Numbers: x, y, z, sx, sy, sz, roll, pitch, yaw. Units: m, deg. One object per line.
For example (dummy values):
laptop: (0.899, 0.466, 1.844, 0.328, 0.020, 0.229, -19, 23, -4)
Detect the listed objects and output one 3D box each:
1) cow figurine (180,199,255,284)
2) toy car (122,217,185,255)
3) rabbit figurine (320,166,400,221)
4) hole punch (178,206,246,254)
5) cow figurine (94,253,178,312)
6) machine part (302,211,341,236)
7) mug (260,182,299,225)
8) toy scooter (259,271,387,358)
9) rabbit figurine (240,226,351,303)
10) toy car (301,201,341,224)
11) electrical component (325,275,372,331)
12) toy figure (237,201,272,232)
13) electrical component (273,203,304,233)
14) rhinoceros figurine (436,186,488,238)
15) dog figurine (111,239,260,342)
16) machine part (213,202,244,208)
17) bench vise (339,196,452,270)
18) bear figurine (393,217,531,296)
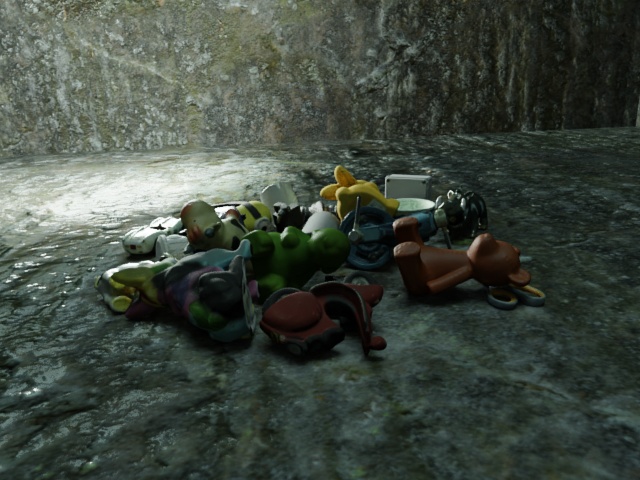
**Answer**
cow figurine: (-0.165, 0.006, 0.931, 0.085, 0.194, 0.127, -34, 29, 17)
toy car: (-0.362, -0.013, 1.202, 0.074, 0.056, 0.202, 3, 18, 15)
rabbit figurine: (0.083, -0.085, 1.195, 0.162, 0.121, 0.173, 31, 23, -2)
hole punch: (-0.205, -0.019, 1.054, 0.142, 0.092, 0.116, -18, 57, -13)
cow figurine: (-0.296, 0.066, 0.931, 0.167, 0.068, 0.098, -15, 15, -38)
machine part: (-0.002, -0.003, 1.093, 0.079, 0.079, 0.243, 1, 16, 9)
mug: (-0.093, -0.066, 1.284, 0.081, 0.109, 0.107, -7, 60, -35)
toy scooter: (0.016, 0.112, 0.727, 0.184, 0.075, 0.135, -16, 41, -16)
rabbit figurine: (-0.019, 0.032, 0.899, 0.170, 0.121, 0.159, -14, -5, 27)
toy car: (-0.001, -0.067, 1.291, 0.089, 0.053, 0.202, 0, 3, -4)
electrical component: (0.042, 0.094, 0.826, 0.075, 0.047, 0.119, -2, 16, 5)
toy figure: (-0.191, -0.030, 1.163, 0.180, 0.089, 0.082, -15, -9, -16)
electrical component: (-0.068, -0.037, 1.185, 0.078, 0.102, 0.045, -24, 30, -29)
rhinoceros figurine: (0.320, -0.064, 1.193, 0.073, 0.112, 0.190, 13, 15, 34)
dog figurine: (-0.204, 0.082, 0.798, 0.219, 0.108, 0.192, -9, 28, 5)
machine part: (-0.225, -0.044, 1.287, 0.179, 0.056, 0.179, -2, 19, 1)
bench vise: (0.122, -0.009, 0.992, 0.224, 0.128, 0.240, -3, -2, 22)
bear figurine: (0.226, 0.026, 0.865, 0.196, 0.131, 0.120, -11, 32, 18)
